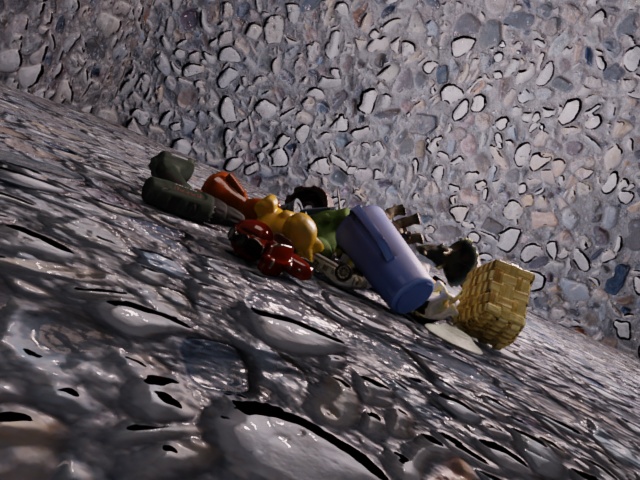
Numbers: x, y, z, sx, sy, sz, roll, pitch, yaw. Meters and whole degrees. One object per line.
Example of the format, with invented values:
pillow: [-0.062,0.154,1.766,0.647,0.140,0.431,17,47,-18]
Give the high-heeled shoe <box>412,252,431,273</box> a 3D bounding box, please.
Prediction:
high-heeled shoe: [0.270,0.058,1.525,0.086,0.145,0.249,43,35,24]

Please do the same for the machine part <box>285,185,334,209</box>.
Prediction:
machine part: [-0.037,-0.090,1.726,0.180,0.179,0.056,27,5,29]

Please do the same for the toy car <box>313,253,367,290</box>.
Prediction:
toy car: [0.014,0.058,1.180,0.202,0.056,0.073,28,1,28]

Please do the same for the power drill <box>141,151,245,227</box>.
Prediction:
power drill: [-0.298,-0.110,1.221,0.232,0.086,0.207,13,33,-38]

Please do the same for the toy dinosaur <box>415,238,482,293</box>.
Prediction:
toy dinosaur: [0.427,0.133,1.447,0.404,0.131,0.192,50,17,-12]

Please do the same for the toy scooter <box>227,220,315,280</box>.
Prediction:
toy scooter: [-0.101,0.019,0.974,0.184,0.075,0.135,30,8,16]

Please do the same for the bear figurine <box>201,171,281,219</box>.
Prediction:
bear figurine: [-0.200,-0.089,1.346,0.196,0.120,0.132,25,2,-1]

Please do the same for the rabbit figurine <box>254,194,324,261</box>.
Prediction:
rabbit figurine: [-0.066,-0.006,1.094,0.162,0.122,0.173,49,-30,-21]

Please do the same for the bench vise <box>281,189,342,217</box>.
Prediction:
bench vise: [-0.045,-0.069,1.571,0.241,0.128,0.223,-8,7,13]

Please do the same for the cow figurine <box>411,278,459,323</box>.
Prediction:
cow figurine: [0.250,0.141,1.237,0.068,0.098,0.167,63,4,-8]

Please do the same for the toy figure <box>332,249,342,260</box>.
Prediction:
toy figure: [-0.019,-0.006,1.451,0.180,0.089,0.082,26,13,-5]

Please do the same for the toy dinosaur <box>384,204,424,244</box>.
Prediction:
toy dinosaur: [0.155,-0.033,1.520,0.199,0.105,0.471,-11,7,-8]

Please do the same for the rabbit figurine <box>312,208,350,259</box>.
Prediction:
rabbit figurine: [-0.003,-0.004,1.319,0.159,0.121,0.170,10,33,12]

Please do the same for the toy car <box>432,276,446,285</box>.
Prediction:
toy car: [0.237,0.101,1.398,0.202,0.089,0.053,33,-1,-11]

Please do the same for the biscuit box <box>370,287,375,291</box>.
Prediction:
biscuit box: [0.201,0.118,1.340,0.203,0.062,0.059,22,6,-9]
